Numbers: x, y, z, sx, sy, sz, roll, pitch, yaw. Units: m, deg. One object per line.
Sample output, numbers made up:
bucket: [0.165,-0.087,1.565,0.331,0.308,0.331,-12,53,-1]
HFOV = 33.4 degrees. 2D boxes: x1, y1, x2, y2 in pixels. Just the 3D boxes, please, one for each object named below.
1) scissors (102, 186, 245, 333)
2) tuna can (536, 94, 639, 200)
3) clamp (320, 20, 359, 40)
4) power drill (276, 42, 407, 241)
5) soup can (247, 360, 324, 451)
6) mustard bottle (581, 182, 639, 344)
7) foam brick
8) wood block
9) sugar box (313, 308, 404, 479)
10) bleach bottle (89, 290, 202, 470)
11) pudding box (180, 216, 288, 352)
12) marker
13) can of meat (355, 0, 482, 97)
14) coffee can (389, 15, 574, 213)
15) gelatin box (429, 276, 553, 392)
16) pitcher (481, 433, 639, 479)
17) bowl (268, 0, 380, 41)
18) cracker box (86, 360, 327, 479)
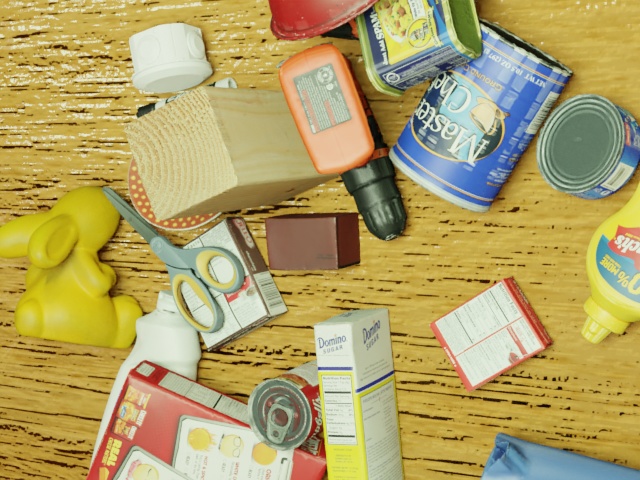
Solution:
scissors: [-0.146,0.001,1.086,0.096,0.016,0.202,-39,74,24]
tuna can: [0.227,-0.078,0.902,0.086,0.033,0.086,-16,67,44]
clamp: [-0.018,-0.253,1.004,0.165,0.036,0.210,-42,60,27]
power drill: [0.024,-0.088,0.939,0.057,0.187,0.184,-23,85,7]
soup can: [-0.016,0.157,1.029,0.069,0.102,0.068,3,96,26]
mustard bottle: [0.279,0.008,0.889,0.096,0.058,0.192,41,112,25]
foam brick: [-0.007,0.001,1.037,0.078,0.051,0.053,0,97,26]
wood block: [-0.071,-0.080,0.973,0.091,0.205,0.090,-23,85,27]
sugar box: [0.038,0.157,1.007,0.048,0.093,0.176,-7,92,27]
bleach bottle: [-0.186,0.175,1.139,0.103,0.068,0.251,15,100,20]
pudding box: [-0.098,0.045,1.095,0.090,0.039,0.113,-31,79,28]
marker: [-0.141,-0.143,1.106,0.121,0.020,0.020,-13,89,27]
can of meat: [0.080,-0.181,0.874,0.084,0.057,0.102,-20,74,34]
coffee can: [0.138,-0.109,0.923,0.103,0.102,0.140,36,110,19]
gelatin box: [0.156,0.086,0.976,0.089,0.030,0.073,-35,78,25]
pitcher: [0.253,0.259,0.901,0.243,0.149,0.145,9,84,22]
bowl: [0.012,-0.237,0.876,0.162,0.162,0.055,-22,125,27]
cracker box: [-0.116,0.237,1.067,0.213,0.072,0.164,23,102,2]
